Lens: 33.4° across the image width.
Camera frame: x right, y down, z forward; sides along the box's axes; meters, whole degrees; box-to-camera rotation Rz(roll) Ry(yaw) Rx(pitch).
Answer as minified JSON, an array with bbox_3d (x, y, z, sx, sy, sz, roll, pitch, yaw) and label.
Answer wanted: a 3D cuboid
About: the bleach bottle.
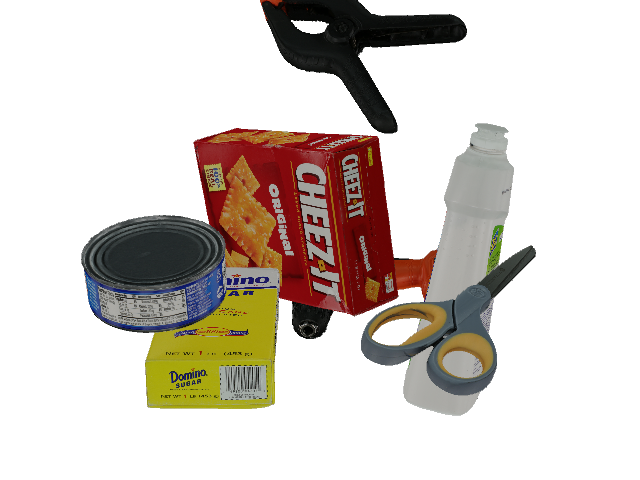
[{"bbox_3d":[0.128,0.021,0.936,0.068,0.251,0.102,13,19,14],"label":"bleach bottle"}]

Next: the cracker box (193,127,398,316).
[{"bbox_3d":[-0.029,-0.024,1.074,0.071,0.164,0.214,-22,21,-38],"label":"cracker box"}]

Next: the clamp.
[{"bbox_3d":[0.031,-0.169,0.877,0.172,0.120,0.039,38,-23,22],"label":"clamp"}]

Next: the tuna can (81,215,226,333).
[{"bbox_3d":[-0.099,0.019,0.644,0.086,0.034,0.086,-1,30,0],"label":"tuna can"}]

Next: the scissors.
[{"bbox_3d":[0.116,0.053,0.733,0.201,0.016,0.096,-18,42,-36],"label":"scissors"}]

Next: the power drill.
[{"bbox_3d":[0.061,0.057,1.240,0.187,0.057,0.184,1,28,5],"label":"power drill"}]

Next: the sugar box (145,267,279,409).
[{"bbox_3d":[-0.080,0.071,0.839,0.093,0.048,0.176,0,23,-2],"label":"sugar box"}]
